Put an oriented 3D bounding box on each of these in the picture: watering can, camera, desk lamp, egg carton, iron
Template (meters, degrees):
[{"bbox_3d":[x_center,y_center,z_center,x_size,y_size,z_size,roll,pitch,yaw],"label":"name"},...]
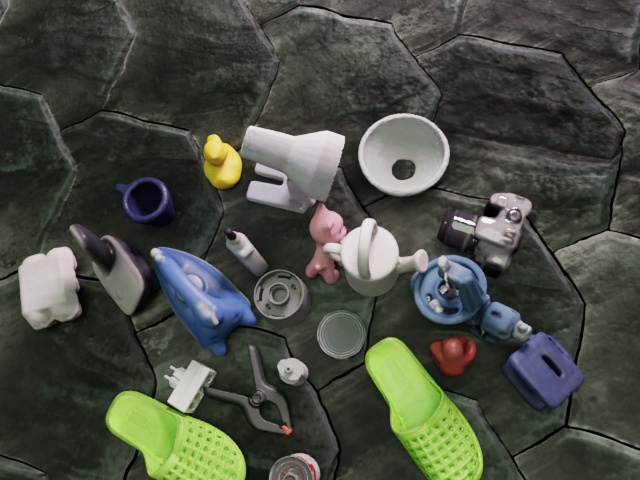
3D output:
[{"bbox_3d":[0.092,0.025,0.973,0.172,0.194,0.101,-12,71,4],"label":"watering can"},{"bbox_3d":[0.287,-0.024,1.014,0.136,0.101,0.143,20,76,13],"label":"camera"},{"bbox_3d":[-0.050,-0.127,1.031,0.203,0.214,0.118,12,74,11],"label":"desk lamp"},{"bbox_3d":[-0.513,0.092,1.094,0.107,0.069,0.150,-17,71,1],"label":"egg carton"},{"bbox_3d":[-0.237,0.083,1.024,0.258,0.141,0.119,42,82,18],"label":"iron"}]

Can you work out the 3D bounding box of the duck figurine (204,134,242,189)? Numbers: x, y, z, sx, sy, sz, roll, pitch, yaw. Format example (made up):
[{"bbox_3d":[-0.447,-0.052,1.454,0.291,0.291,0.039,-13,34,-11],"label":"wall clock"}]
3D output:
[{"bbox_3d":[-0.199,-0.158,1.127,0.077,0.086,0.104,-14,71,3],"label":"duck figurine"}]

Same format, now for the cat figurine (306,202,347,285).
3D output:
[{"bbox_3d":[0.009,0.004,1.031,0.067,0.118,0.128,11,74,11],"label":"cat figurine"}]

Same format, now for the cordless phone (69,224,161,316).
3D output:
[{"bbox_3d":[-0.379,0.049,1.030,0.094,0.185,0.147,-43,72,-7],"label":"cordless phone"}]

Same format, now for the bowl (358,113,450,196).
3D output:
[{"bbox_3d":[0.157,-0.150,1.085,0.167,0.075,0.167,-2,72,7],"label":"bowl"}]

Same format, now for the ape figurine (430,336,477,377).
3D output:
[{"bbox_3d":[0.223,0.187,0.958,0.077,0.092,0.076,16,75,12],"label":"ape figurine"}]

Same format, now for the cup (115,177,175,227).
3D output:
[{"bbox_3d":[-0.333,-0.068,1.110,0.117,0.095,0.092,23,76,14],"label":"cup"}]

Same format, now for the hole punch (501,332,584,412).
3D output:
[{"bbox_3d":[0.364,0.210,0.933,0.101,0.091,0.108,-38,71,-6],"label":"hole punch"}]

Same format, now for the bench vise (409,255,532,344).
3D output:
[{"bbox_3d":[0.246,0.083,0.921,0.207,0.220,0.121,12,74,11],"label":"bench vise"}]

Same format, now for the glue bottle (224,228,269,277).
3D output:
[{"bbox_3d":[-0.140,0.013,1.018,0.078,0.173,0.037,42,82,18],"label":"glue bottle"}]
